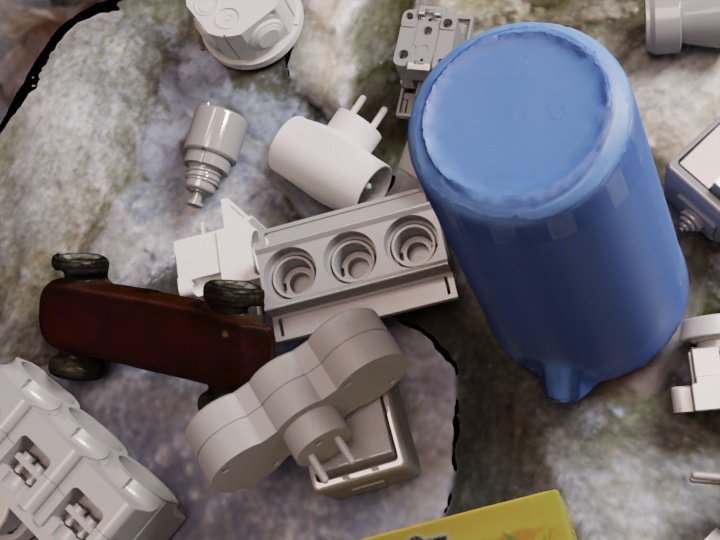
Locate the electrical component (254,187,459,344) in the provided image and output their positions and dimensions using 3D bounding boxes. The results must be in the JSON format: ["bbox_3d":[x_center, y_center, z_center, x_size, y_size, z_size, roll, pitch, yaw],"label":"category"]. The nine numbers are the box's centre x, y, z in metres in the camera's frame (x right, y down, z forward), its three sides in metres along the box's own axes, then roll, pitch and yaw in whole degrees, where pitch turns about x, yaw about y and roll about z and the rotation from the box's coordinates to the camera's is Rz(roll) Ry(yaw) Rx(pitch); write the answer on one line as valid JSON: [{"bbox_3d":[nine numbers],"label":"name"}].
[{"bbox_3d":[0.000,0.000,0.714,0.121,0.063,0.078,-15,70,9],"label":"electrical component"}]

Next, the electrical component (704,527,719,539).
[{"bbox_3d":[0.212,0.182,0.616,0.045,0.045,0.055,-45,68,-3],"label":"electrical component"}]

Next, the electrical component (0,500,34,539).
[{"bbox_3d":[-0.243,0.161,0.728,0.045,0.055,0.045,-4,72,13],"label":"electrical component"}]

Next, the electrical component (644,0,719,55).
[{"bbox_3d":[0.220,-0.169,0.723,0.055,0.045,0.045,-2,73,14],"label":"electrical component"}]

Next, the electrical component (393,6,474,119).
[{"bbox_3d":[0.050,-0.147,0.748,0.042,0.064,0.081,7,75,17],"label":"electrical component"}]

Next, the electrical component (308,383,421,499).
[{"bbox_3d":[-0.006,0.091,0.689,0.062,0.061,0.096,-18,70,8],"label":"electrical component"}]

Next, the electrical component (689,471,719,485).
[{"bbox_3d":[0.227,0.121,0.610,0.076,0.083,0.047,2,74,15],"label":"electrical component"}]

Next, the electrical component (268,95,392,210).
[{"bbox_3d":[-0.011,-0.086,0.754,0.077,0.044,0.079,31,83,20],"label":"electrical component"}]

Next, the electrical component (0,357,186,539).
[{"bbox_3d":[-0.194,0.129,0.708,0.150,0.089,0.061,38,85,21],"label":"electrical component"}]

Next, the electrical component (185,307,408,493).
[{"bbox_3d":[-0.030,0.090,0.634,0.138,0.052,0.073,-35,61,1],"label":"electrical component"}]

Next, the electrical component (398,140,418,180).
[{"bbox_3d":[0.081,-0.088,0.708,0.062,0.096,0.061,33,124,21],"label":"electrical component"}]

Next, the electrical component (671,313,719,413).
[{"bbox_3d":[0.221,0.056,0.653,0.066,0.048,0.055,-7,79,11],"label":"electrical component"}]

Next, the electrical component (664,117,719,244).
[{"bbox_3d":[0.237,-0.060,0.676,0.096,0.061,0.061,-42,68,-1],"label":"electrical component"}]

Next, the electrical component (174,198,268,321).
[{"bbox_3d":[-0.094,-0.003,0.751,0.064,0.042,0.081,-14,70,13],"label":"electrical component"}]

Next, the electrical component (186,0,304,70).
[{"bbox_3d":[-0.086,-0.195,0.803,0.080,0.051,0.080,-4,72,13],"label":"electrical component"}]

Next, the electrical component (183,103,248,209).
[{"bbox_3d":[-0.109,-0.083,0.779,0.040,0.040,0.078,11,77,17],"label":"electrical component"}]
